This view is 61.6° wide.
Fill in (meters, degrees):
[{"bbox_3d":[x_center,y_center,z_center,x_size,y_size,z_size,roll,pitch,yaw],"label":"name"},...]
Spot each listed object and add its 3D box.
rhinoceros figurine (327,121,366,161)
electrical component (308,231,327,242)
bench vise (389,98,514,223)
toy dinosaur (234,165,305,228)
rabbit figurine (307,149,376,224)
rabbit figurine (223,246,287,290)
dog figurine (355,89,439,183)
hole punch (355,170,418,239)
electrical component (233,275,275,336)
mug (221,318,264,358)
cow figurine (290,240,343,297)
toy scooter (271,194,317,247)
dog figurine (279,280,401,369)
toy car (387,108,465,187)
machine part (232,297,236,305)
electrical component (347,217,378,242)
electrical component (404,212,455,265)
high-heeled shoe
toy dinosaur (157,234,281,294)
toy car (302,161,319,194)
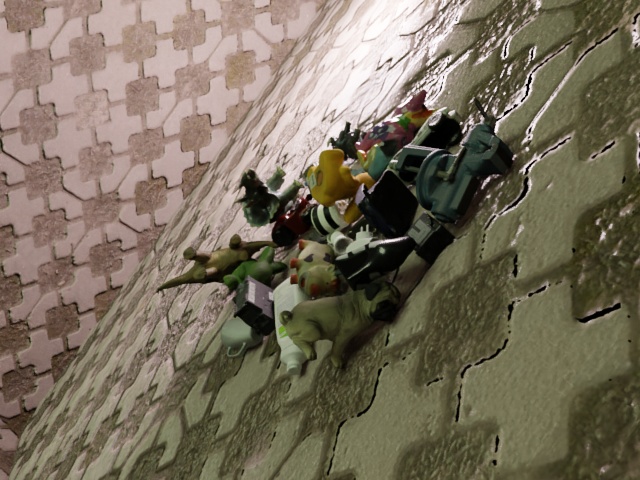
[{"bbox_3d":[0.085,-0.277,1.553,0.112,0.073,0.190,-63,26,8],"label":"rhinoceros figurine"},{"bbox_3d":[-0.003,-0.004,1.416,0.094,0.021,0.063,-27,36,46],"label":"electrical component"},{"bbox_3d":[0.236,-0.149,1.037,0.241,0.128,0.223,21,95,48],"label":"bench vise"},{"bbox_3d":[-0.149,-0.109,1.610,0.192,0.131,0.404,-47,-7,-7],"label":"toy dinosaur"},{"bbox_3d":[0.074,-0.128,1.281,0.122,0.173,0.162,-54,43,42],"label":"rabbit figurine"},{"bbox_3d":[-0.165,0.101,1.468,0.159,0.121,0.170,-40,4,-19],"label":"rabbit figurine"},{"bbox_3d":[0.194,-0.247,1.275,0.219,0.108,0.192,-42,27,20],"label":"dog figurine"},{"bbox_3d":[0.130,-0.068,1.140,0.092,0.142,0.116,-22,27,48],"label":"hole punch"},{"bbox_3d":[-0.144,0.166,1.319,0.058,0.134,0.115,-44,25,25],"label":"electrical component"},{"bbox_3d":[-0.198,0.249,1.381,0.107,0.080,0.109,-18,38,41],"label":"mug"},{"bbox_3d":[-0.004,0.070,1.233,0.195,0.127,0.085,-72,-18,-64],"label":"cow figurine"},{"bbox_3d":[-0.066,-0.067,1.547,0.184,0.075,0.135,-36,29,31],"label":"toy scooter"},{"bbox_3d":[0.038,0.128,1.014,0.190,0.172,0.121,-53,35,22],"label":"dog figurine"},{"bbox_3d":[0.232,-0.201,1.182,0.201,0.073,0.056,-48,26,15],"label":"toy car"},{"bbox_3d":[-0.182,0.191,1.442,0.039,0.084,0.139,-40,26,-26],"label":"machine part"},{"bbox_3d":[0.106,-0.028,1.233,0.102,0.045,0.078,-36,2,30],"label":"electrical component"},{"bbox_3d":[0.200,-0.012,1.036,0.075,0.047,0.119,-49,27,12],"label":"electrical component"},{"bbox_3d":[0.111,0.038,1.076,0.145,0.086,0.249,-32,0,0],"label":"high-heeled shoe"},{"bbox_3d":[-0.326,0.083,1.642,0.472,0.198,0.105,-16,74,11],"label":"toy dinosaur"},{"bbox_3d":[0.001,-0.167,1.514,0.109,0.103,0.162,-44,25,17],"label":"toy car"}]
